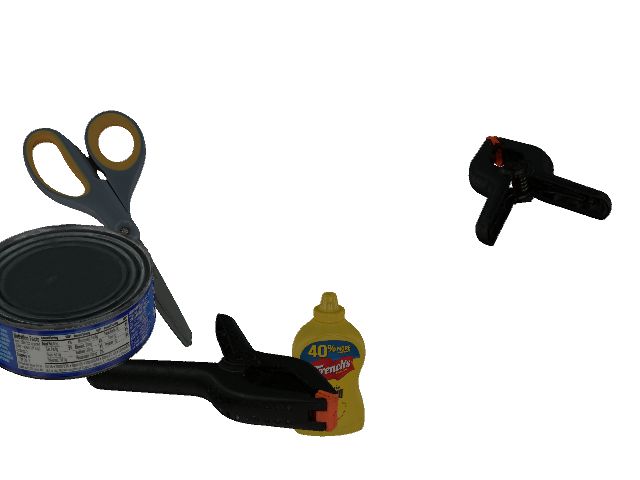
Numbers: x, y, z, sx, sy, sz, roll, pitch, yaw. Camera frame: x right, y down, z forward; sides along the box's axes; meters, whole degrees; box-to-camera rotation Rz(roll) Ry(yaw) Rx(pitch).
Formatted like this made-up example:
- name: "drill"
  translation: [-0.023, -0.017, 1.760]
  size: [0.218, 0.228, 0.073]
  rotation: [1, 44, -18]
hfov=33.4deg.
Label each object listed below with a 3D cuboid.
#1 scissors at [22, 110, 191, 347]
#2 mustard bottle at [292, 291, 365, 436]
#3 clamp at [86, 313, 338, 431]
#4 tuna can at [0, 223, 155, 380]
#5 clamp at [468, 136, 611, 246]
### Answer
- name: "scissors"
  translation: [-0.130, -0.021, 0.767]
  size: [0.096, 0.202, 0.016]
  rotation: [-42, -16, -23]
- name: "mustard bottle"
  translation: [0.011, 0.160, 1.403]
  size: [0.096, 0.192, 0.058]
  rotation: [-1, 16, -5]
- name: "clamp"
  translation: [-0.065, 0.109, 0.887]
  size: [0.210, 0.036, 0.164]
  rotation: [11, 20, 31]
- name: "tuna can"
  translation: [-0.122, 0.028, 0.513]
  size: [0.086, 0.034, 0.086]
  rotation: [1, 33, -1]
- name: "clamp"
  translation: [0.194, -0.053, 0.986]
  size: [0.120, 0.039, 0.171]
  rotation: [-4, 33, 2]
